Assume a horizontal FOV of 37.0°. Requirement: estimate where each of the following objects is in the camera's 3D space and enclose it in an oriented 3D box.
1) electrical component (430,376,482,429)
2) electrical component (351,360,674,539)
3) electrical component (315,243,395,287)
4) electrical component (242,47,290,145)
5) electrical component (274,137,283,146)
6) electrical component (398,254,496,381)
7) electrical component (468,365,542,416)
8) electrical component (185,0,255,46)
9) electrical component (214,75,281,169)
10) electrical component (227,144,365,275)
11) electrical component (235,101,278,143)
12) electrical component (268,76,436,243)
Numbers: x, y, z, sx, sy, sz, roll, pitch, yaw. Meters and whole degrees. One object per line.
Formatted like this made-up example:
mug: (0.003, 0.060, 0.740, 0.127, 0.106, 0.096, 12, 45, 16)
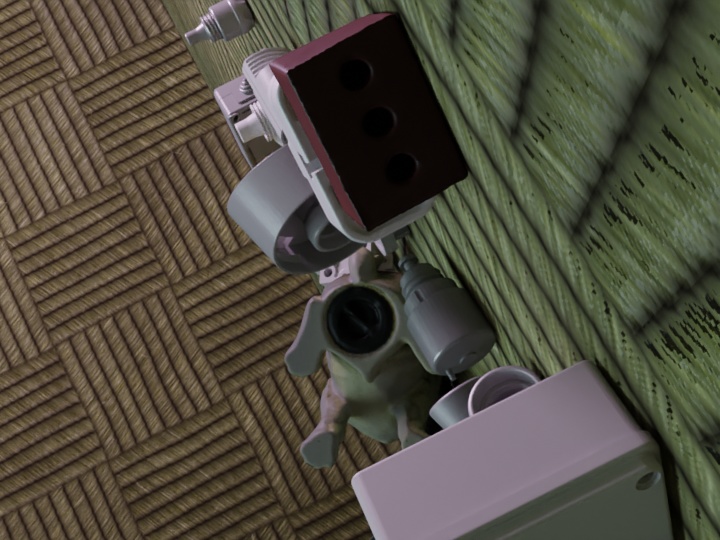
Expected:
electrical component: (0.082, 0.109, 0.709, 0.065, 0.044, 0.044, 56, 174, 19)
electrical component: (0.066, 0.105, 0.432, 0.056, 0.109, 0.108, 61, 176, 44)
electrical component: (0.000, 0.000, 0.873, 0.055, 0.066, 0.048, 38, -131, -58)
electrical component: (-0.054, -0.131, 0.780, 0.081, 0.043, 0.043, 60, 175, 30)
electrical component: (-0.067, -0.135, 0.963, 0.035, 0.035, 0.061, 66, 177, -38)
electrical component: (0.045, 0.023, 0.609, 0.078, 0.040, 0.040, 60, 175, 31)
electrical component: (0.080, 0.076, 0.545, 0.040, 0.040, 0.046, 58, 180, 41)
electrical component: (-0.127, -0.218, 0.959, 0.035, 0.061, 0.035, 62, 176, 8)
electrical component: (-0.096, -0.150, 1.028, 0.061, 0.062, 0.096, 57, 173, 45)
electrical component: (-0.027, -0.046, 0.649, 0.064, 0.099, 0.099, 52, 172, 26)
electrical component: (-0.074, -0.128, 0.904, 0.043, 0.062, 0.043, 61, 175, 9)
electrical component: (-0.006, -0.066, 0.553, 0.095, 0.054, 0.059, 63, 175, -13)
